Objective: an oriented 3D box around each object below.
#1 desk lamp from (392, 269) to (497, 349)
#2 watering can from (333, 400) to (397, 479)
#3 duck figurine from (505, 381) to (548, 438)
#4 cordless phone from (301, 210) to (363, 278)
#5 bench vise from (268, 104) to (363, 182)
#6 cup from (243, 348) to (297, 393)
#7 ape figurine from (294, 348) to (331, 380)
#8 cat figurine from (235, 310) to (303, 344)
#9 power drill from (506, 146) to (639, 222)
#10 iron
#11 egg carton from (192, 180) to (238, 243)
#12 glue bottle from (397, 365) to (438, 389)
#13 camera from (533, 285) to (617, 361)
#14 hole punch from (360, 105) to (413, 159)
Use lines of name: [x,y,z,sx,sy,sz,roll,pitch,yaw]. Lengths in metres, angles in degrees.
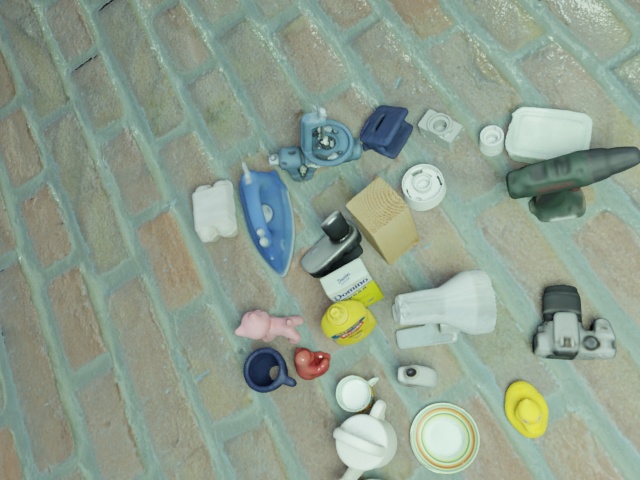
desk lamp: [0.229,0.139,1.094,0.203,0.214,0.118,-12,69,12]
watering can: [0.080,0.385,1.065,0.100,0.194,0.173,-1,72,16]
duck figurine: [0.384,0.313,1.061,0.077,0.086,0.104,-17,68,10]
cordless phone: [0.011,0.004,1.218,0.147,0.185,0.094,-46,66,-2]
bench vise: [-0.019,-0.206,1.279,0.207,0.220,0.121,-32,66,4]
cup: [-0.091,0.282,1.203,0.117,0.095,0.092,19,78,21]
ape figurine: [-0.025,0.253,1.195,0.076,0.092,0.077,-46,66,-2]
cat figurine: [-0.112,0.183,1.230,0.127,0.118,0.067,-3,71,15]
power drill: [0.479,-0.108,1.109,0.229,0.209,0.075,-10,69,13]
iron: [-0.128,-0.050,1.300,0.118,0.142,0.258,-19,68,9]
egg carton: [-0.251,-0.069,1.381,0.107,0.069,0.150,-15,69,11]
glue bottle: [0.180,0.259,1.090,0.078,0.173,0.037,-3,71,15]
camera: [0.476,0.155,1.080,0.143,0.101,0.137,-1,72,16]
hole punch: [0.147,-0.256,1.318,0.100,0.091,0.109,27,81,22]
